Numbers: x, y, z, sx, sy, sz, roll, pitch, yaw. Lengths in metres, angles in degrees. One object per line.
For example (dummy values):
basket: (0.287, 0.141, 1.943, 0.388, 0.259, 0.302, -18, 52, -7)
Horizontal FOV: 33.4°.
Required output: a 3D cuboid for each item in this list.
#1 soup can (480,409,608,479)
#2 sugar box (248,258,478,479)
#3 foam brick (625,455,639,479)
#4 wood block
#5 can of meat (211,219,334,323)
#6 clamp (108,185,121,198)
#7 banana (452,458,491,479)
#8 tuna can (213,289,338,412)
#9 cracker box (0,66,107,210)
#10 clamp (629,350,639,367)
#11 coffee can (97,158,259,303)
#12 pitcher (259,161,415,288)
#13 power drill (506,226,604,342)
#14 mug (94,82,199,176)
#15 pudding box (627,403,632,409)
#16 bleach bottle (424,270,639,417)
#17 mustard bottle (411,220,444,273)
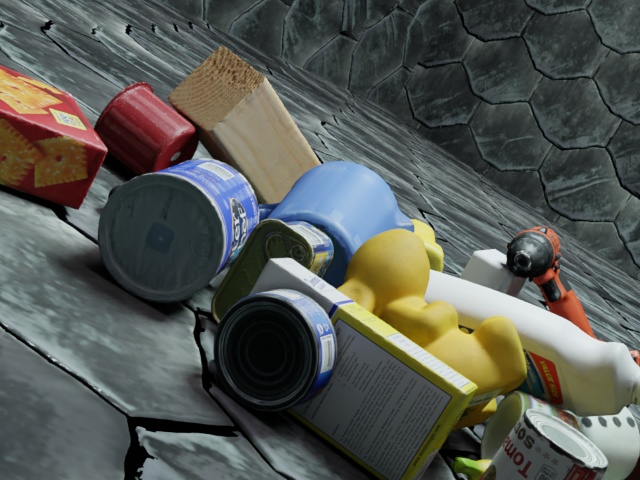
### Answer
soup can: (0.144, 0.177, 0.739, 0.068, 0.102, 0.068, 29, 13, -7)
sugar box: (0.017, 0.097, 0.787, 0.176, 0.093, 0.048, 35, 13, 20)
foam brick: (0.306, 0.229, 1.032, 0.078, 0.051, 0.053, 31, 13, 4)
wood block: (-0.078, -0.115, 1.246, 0.091, 0.090, 0.206, 40, -9, 37)
can of meat: (-0.037, 0.032, 0.906, 0.057, 0.102, 0.083, 33, 11, 13)
clamp: (-0.132, -0.026, 1.059, 0.120, 0.039, 0.171, 32, 12, 4)
banana: (0.183, 0.224, 0.804, 0.198, 0.037, 0.069, 34, 17, 12)
tuna can: (-0.033, 0.079, 0.762, 0.086, 0.086, 0.033, 34, 15, 19)
cracker box: (-0.310, -0.118, 0.935, 0.213, 0.072, 0.164, 22, 14, -32)
clamp: (0.201, 0.126, 1.038, 0.210, 0.036, 0.164, -1, 8, 18)
coffee can: (-0.114, -0.012, 0.895, 0.103, 0.103, 0.140, 31, 12, 2)
pitcher: (-0.007, 0.001, 1.073, 0.145, 0.149, 0.242, 51, 15, -3)
power drill: (0.270, 0.074, 1.204, 0.187, 0.057, 0.184, 66, 20, 2)
mug: (-0.186, -0.107, 1.173, 0.081, 0.093, 0.117, 38, -13, 14)
pudding box: (0.265, 0.165, 1.103, 0.039, 0.090, 0.113, 28, 13, -20)
bleach bottle: (0.173, 0.093, 0.940, 0.251, 0.102, 0.068, 14, 38, 25)
mustard bottle: (0.100, 0.026, 1.262, 0.058, 0.096, 0.191, 27, 12, -6)
